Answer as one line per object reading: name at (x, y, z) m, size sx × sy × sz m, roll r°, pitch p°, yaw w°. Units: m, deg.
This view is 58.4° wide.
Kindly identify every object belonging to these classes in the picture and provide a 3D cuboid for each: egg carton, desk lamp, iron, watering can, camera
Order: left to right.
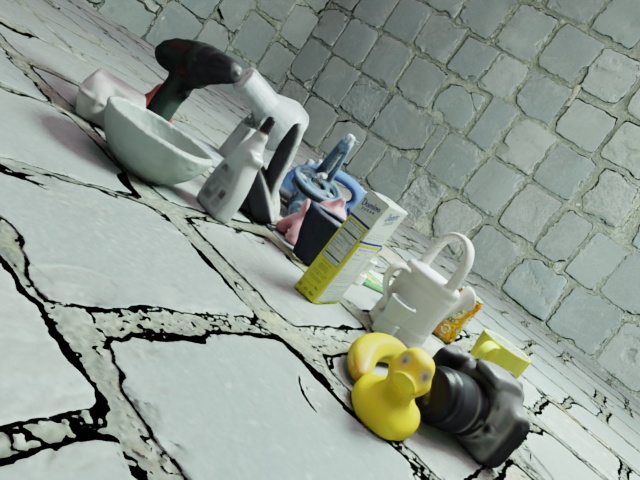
egg carton at (-0.342, -0.226, 0.943) m, size 0.107 × 0.069 × 0.150 m, roll 31°, pitch 12°, yaw -25°
desk lamp at (-0.153, -0.242, 1.217) m, size 0.204 × 0.213 × 0.117 m, roll 26°, pitch 14°, yaw -41°
iron at (0.016, -0.121, 1.417) m, size 0.258 × 0.141 × 0.118 m, roll 34°, pitch 10°, yaw -7°
watering can at (0.178, 0.075, 0.920) m, size 0.100 × 0.194 × 0.174 m, roll 43°, pitch 13°, yaw 36°
camera at (0.167, 0.179, 0.684) m, size 0.137 × 0.100 × 0.142 m, roll 28°, pitch 13°, yaw -35°

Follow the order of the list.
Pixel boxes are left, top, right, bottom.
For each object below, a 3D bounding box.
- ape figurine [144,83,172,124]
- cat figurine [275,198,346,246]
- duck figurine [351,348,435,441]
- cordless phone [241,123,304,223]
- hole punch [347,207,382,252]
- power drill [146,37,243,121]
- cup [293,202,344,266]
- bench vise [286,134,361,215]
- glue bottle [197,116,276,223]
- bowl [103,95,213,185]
ape figurine at (-0.318, -0.260, 1.108) m, size 0.077 × 0.092 × 0.076 m, roll 41°, pitch 12°, yaw 26°
cat figurine at (-0.002, -0.040, 1.066) m, size 0.128 × 0.117 × 0.067 m, roll 23°, pitch 16°, yaw -51°
duck figurine at (0.086, 0.150, 0.595) m, size 0.077 × 0.086 × 0.105 m, roll 38°, pitch 11°, yaw 16°
cordless phone at (-0.074, -0.127, 1.041) m, size 0.094 × 0.185 × 0.147 m, roll 34°, pitch 10°, yaw -7°
hole punch at (0.098, -0.013, 1.340) m, size 0.109 × 0.091 × 0.100 m, roll 23°, pitch 16°, yaw -50°
power drill at (-0.243, -0.254, 0.999) m, size 0.076 × 0.208 × 0.228 m, roll 23°, pitch 16°, yaw -50°
cup at (0.009, 0.003, 0.974) m, size 0.118 × 0.095 × 0.091 m, roll 32°, pitch 11°, yaw -18°
bench vise at (-0.002, -0.147, 1.260) m, size 0.122 × 0.219 × 0.207 m, roll 31°, pitch 11°, yaw -22°
glue bottle at (-0.118, -0.113, 0.870) m, size 0.037 × 0.173 × 0.078 m, roll 24°, pitch 15°, yaw -47°
bowl at (-0.242, -0.129, 0.819) m, size 0.167 × 0.074 × 0.167 m, roll 34°, pitch 10°, yaw -7°
